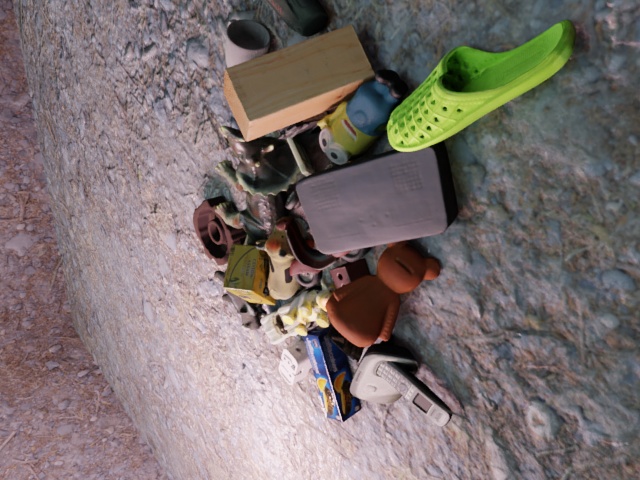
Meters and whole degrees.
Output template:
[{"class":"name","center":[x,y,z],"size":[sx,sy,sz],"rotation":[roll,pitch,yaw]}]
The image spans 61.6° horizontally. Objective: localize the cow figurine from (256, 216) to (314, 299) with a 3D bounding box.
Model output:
[{"class":"cow figurine","center":[-0.072,0.038,1.088],"size":[0.086,0.127,0.194],"rotation":[22,127,20]}]

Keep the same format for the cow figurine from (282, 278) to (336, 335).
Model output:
[{"class":"cow figurine","center":[-0.001,0.126,1.093],"size":[0.068,0.098,0.167],"rotation":[40,140,-15]}]

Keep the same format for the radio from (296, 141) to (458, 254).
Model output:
[{"class":"radio","center":[0.088,-0.061,0.819],"size":[0.230,0.073,0.131],"rotation":[-12,100,30]}]

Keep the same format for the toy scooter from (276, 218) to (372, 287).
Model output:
[{"class":"toy scooter","center":[-0.002,-0.003,0.963],"size":[0.184,0.075,0.135],"rotation":[-33,106,25]}]

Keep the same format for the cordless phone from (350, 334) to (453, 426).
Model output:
[{"class":"cordless phone","center":[0.151,0.277,0.973],"size":[0.184,0.089,0.146],"rotation":[41,136,26]}]

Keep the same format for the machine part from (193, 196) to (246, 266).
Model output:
[{"class":"machine part","center":[-0.251,-0.023,1.357],"size":[0.180,0.056,0.179],"rotation":[27,127,41]}]

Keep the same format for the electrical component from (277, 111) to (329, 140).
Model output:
[{"class":"electrical component","center":[-0.048,-0.246,0.927],"size":[0.058,0.115,0.134],"rotation":[-27,86,41]}]

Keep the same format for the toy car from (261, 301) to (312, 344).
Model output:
[{"class":"toy car","center":[-0.083,0.192,1.248],"size":[0.202,0.056,0.073],"rotation":[-35,79,53]}]

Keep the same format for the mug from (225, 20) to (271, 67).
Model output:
[{"class":"mug","center":[-0.151,-0.362,1.038],"size":[0.110,0.081,0.107],"rotation":[50,150,17]}]

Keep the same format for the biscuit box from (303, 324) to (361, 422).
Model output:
[{"class":"biscuit box","center":[0.025,0.282,1.150],"size":[0.059,0.063,0.202],"rotation":[-6,103,52]}]

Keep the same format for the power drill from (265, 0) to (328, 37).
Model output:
[{"class":"power drill","center":[-0.046,-0.461,0.852],"size":[0.232,0.086,0.207],"rotation":[60,139,9]}]

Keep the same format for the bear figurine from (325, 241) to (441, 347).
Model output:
[{"class":"bear figurine","center":[0.102,0.081,0.909],"size":[0.120,0.196,0.132],"rotation":[37,-177,3]}]

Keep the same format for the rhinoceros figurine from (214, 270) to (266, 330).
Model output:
[{"class":"rhinoceros figurine","center":[-0.191,0.139,1.332],"size":[0.112,0.073,0.190],"rotation":[23,138,46]}]

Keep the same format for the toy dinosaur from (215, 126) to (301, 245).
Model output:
[{"class":"toy dinosaur","center":[-0.124,-0.070,1.122],"size":[0.192,0.131,0.404],"rotation":[38,142,40]}]

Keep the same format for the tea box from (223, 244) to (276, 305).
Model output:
[{"class":"tea box","center":[-0.140,0.077,1.153],"size":[0.068,0.169,0.098],"rotation":[5,76,12]}]

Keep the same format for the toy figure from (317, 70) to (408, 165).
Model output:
[{"class":"toy figure","center":[0.071,-0.185,0.842],"size":[0.180,0.089,0.082],"rotation":[-44,56,43]}]

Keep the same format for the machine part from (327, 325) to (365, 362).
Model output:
[{"class":"machine part","center":[0.053,0.200,1.050],"size":[0.084,0.039,0.139],"rotation":[51,168,-3]}]

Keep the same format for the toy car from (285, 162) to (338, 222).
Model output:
[{"class":"toy car","center":[0.013,-0.080,0.971],"size":[0.202,0.089,0.053],"rotation":[-28,40,56]}]
